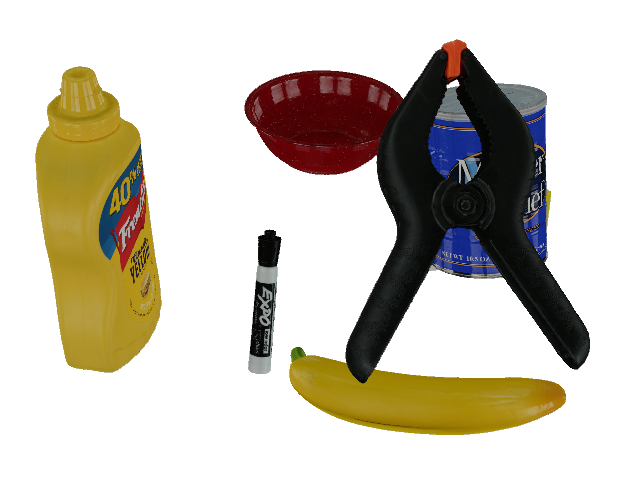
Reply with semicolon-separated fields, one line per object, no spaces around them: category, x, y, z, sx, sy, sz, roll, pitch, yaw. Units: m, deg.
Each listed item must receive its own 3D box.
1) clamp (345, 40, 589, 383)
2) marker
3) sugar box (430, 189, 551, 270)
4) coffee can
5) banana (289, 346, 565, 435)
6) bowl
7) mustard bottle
clamp;0.060;-0.009;0.528;0.120;0.171;0.039;-11;-4;-10
marker;-0.046;0.050;0.872;0.020;0.121;0.020;5;16;-2
sugar box;0.192;-0.017;1.305;0.176;0.093;0.048;-7;22;-21
coffee can;0.139;-0.052;0.897;0.103;0.140;0.103;-5;21;2
banana;0.057;0.098;0.703;0.198;0.037;0.069;8;33;22
bowl;0.004;-0.112;1.073;0.162;0.055;0.162;1;35;-1
mustard bottle;-0.137;-0.018;0.656;0.058;0.192;0.096;8;38;10
